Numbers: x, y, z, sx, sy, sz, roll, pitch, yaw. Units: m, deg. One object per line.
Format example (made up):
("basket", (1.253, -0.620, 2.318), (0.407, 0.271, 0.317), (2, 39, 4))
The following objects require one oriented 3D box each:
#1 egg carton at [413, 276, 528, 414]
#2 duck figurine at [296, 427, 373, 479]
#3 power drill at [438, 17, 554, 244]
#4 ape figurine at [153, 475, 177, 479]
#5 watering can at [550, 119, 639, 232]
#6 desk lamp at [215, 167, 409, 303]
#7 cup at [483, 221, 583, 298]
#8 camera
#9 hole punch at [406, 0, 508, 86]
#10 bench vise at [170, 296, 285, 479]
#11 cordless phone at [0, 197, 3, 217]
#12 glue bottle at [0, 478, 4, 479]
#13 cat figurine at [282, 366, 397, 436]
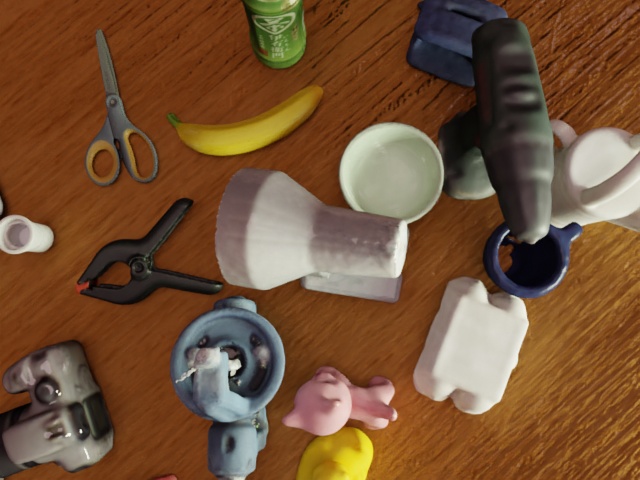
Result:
("egg carton", (0.177, 0.124, 0.674), (0.107, 0.069, 0.150), (21, 86, 0))
("duck figurine", (0.018, 0.267, 0.652), (0.104, 0.086, 0.077), (-44, 88, -4))
("power drill", (0.188, -0.104, 0.620), (0.075, 0.208, 0.230), (-4, 86, -1))
("ape figurine", (-0.201, 0.309, 0.641), (0.078, 0.092, 0.076), (22, 86, 1))
("watering can", (0.317, -0.068, 0.628), (0.173, 0.194, 0.101), (24, 86, 1))
("desk lamp", (0.006, 0.002, 0.606), (0.203, 0.213, 0.118), (9, 86, 0))
("cup", (0.239, 0.014, 0.670), (0.118, 0.095, 0.092), (-30, 87, -3))
("camera", (-0.325, 0.202, 0.641), (0.137, 0.101, 0.143), (-21, 87, -2))
("hole punch", (0.165, -0.256, 0.689), (0.108, 0.091, 0.101), (20, 86, 0))
("bench vise", (-0.086, 0.164, 0.590), (0.121, 0.219, 0.207), (-20, 87, -2))
("cordless phone", (-0.444, -0.074, 0.615), (0.094, 0.185, 0.147), (-29, 87, -3))
("glue bottle", (-0.411, 0.277, 0.598), (0.078, 0.173, 0.037), (1, 86, -1))
("cat figurine", (0.025, 0.186, 0.642), (0.128, 0.117, 0.067), (9, 86, 0))
